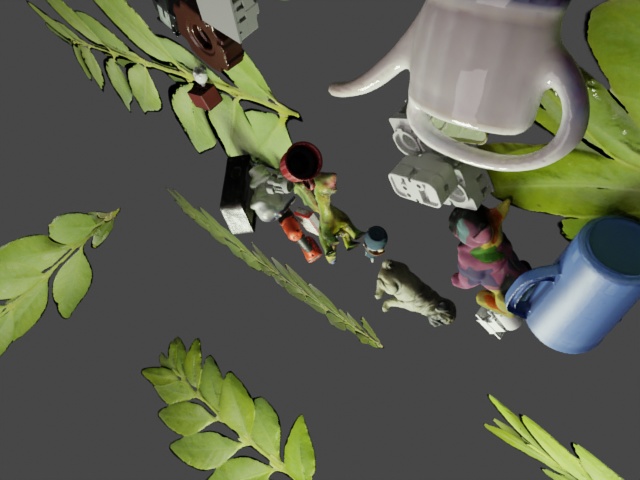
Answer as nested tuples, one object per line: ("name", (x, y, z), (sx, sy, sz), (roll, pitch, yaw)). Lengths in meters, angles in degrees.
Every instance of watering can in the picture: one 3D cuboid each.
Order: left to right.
("watering can", (0.144, -0.212, 0.598), (0.351, 0.105, 0.219), (31, 128, 34))

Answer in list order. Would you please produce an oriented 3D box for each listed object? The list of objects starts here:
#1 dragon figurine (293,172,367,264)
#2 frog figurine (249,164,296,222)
("dragon figurine", (0.004, -0.071, 1.420), (0.245, 0.123, 0.404), (59, 162, 10))
("frog figurine", (-0.163, -0.136, 1.524), (0.159, 0.140, 0.120), (43, 138, -5))
